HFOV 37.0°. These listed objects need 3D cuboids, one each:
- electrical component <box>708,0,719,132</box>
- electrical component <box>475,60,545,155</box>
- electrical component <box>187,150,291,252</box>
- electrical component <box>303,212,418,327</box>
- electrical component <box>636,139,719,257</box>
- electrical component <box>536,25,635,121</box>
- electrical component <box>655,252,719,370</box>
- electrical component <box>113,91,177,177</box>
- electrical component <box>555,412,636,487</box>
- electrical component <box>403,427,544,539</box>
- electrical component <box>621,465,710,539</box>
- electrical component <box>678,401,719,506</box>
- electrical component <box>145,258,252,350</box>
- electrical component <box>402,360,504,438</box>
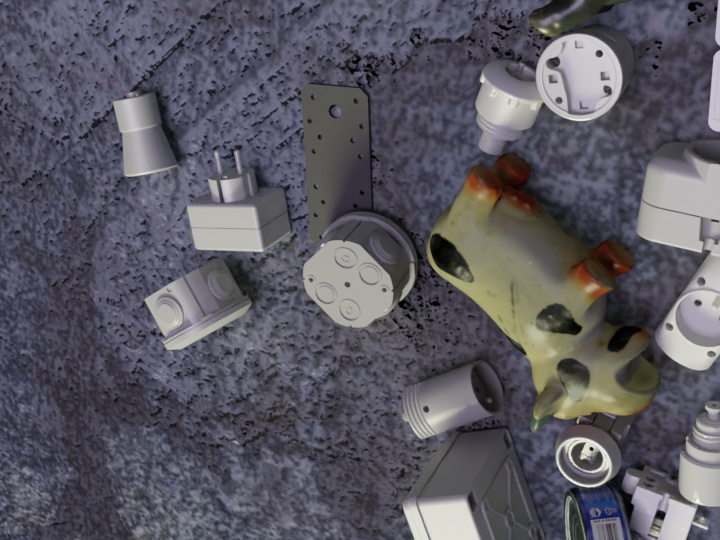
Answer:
[{"bbox_3d":[0.255,-0.154,0.613,0.089,0.062,0.150,9,116,25],"label":"electrical component"},{"bbox_3d":[0.099,-0.108,0.730,0.048,0.048,0.062,30,130,14],"label":"electrical component"},{"bbox_3d":[-0.099,-0.059,0.856,0.066,0.047,0.076,2,113,27],"label":"electrical component"},{"bbox_3d":[0.000,0.000,0.823,0.080,0.051,0.080,11,121,19],"label":"electrical component"},{"bbox_3d":[0.230,-0.046,0.680,0.095,0.054,0.059,15,118,22],"label":"electrical component"},{"bbox_3d":[0.147,-0.129,0.692,0.055,0.047,0.055,11,117,24],"label":"electrical component"},{"bbox_3d":[0.249,0.034,0.711,0.079,0.044,0.077,34,124,14],"label":"electrical component"},{"bbox_3d":[-0.178,-0.113,0.878,0.044,0.044,0.065,-3,105,29],"label":"electrical component"},{"bbox_3d":[0.172,0.127,0.789,0.048,0.055,0.066,26,122,16],"label":"electrical component"},{"bbox_3d":[0.091,0.194,0.831,0.056,0.109,0.108,-12,106,29],"label":"electrical component"},{"bbox_3d":[0.222,0.183,0.795,0.066,0.048,0.055,19,112,20],"label":"electrical component"},{"bbox_3d":[0.247,0.129,0.759,0.040,0.040,0.078,8,115,25],"label":"electrical component"},{"bbox_3d":[-0.135,0.029,0.896,0.080,0.080,0.051,-28,91,35],"label":"electrical component"},{"bbox_3d":[0.067,0.103,0.842,0.081,0.043,0.043,-25,99,35],"label":"electrical component"}]
